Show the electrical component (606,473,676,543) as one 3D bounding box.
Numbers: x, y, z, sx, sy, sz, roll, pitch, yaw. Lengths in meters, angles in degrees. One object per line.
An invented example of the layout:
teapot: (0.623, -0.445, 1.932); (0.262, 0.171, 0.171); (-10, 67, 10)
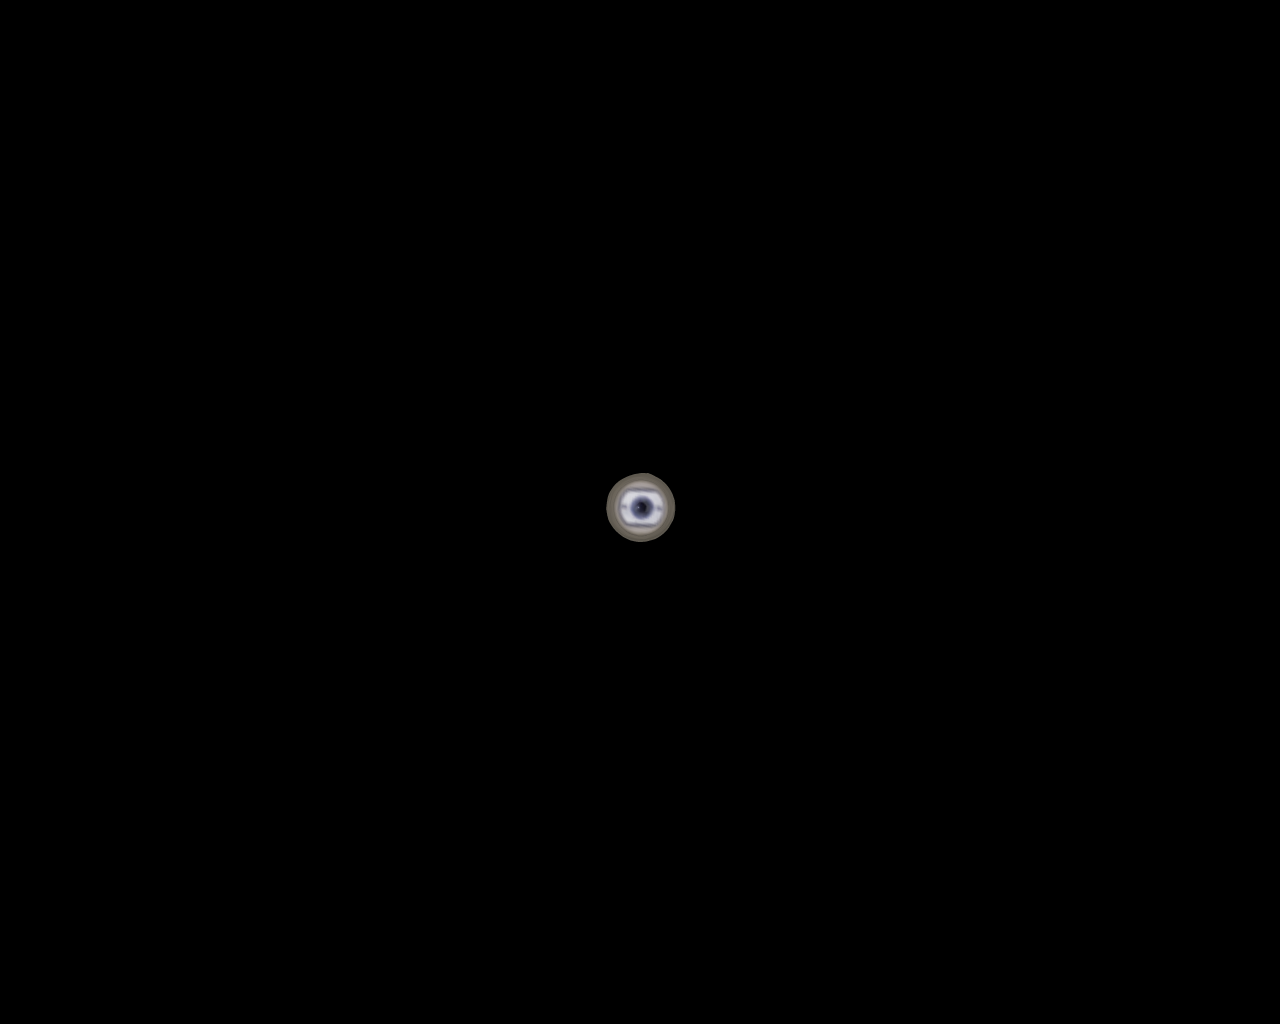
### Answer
electrical component: (0.001, -0.003, 0.650); (0.044, 0.044, 0.065); (0, 0, 0)
